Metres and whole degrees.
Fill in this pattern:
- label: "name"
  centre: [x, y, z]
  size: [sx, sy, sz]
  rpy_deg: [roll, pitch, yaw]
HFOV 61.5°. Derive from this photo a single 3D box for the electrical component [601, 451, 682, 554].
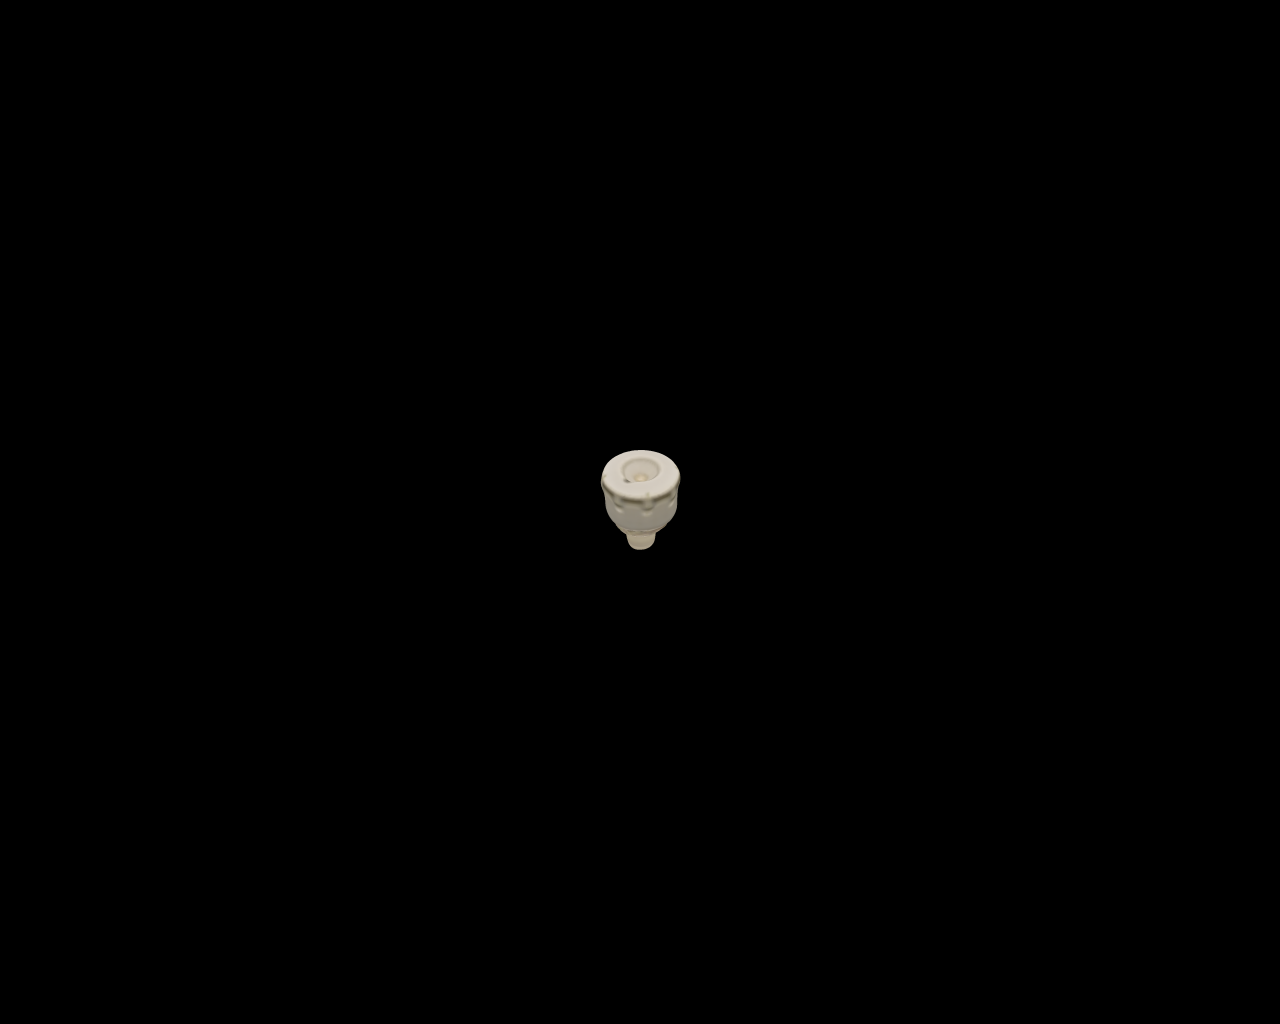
- label: "electrical component"
  centre: [0.001, -0.003, 0.650]
  size: [0.048, 0.062, 0.048]
  rpy_deg: [0, 40, 0]
